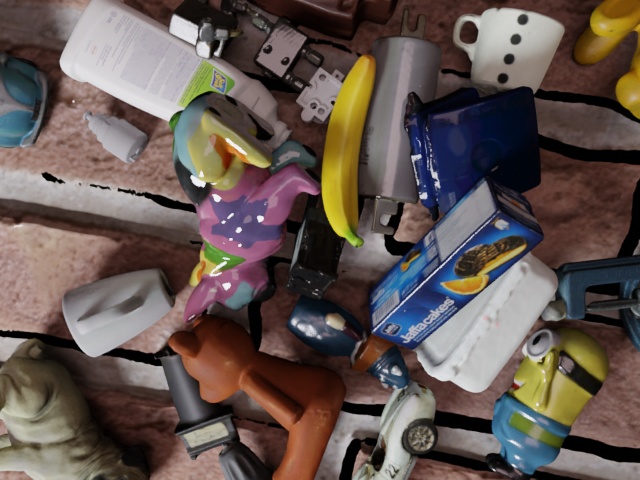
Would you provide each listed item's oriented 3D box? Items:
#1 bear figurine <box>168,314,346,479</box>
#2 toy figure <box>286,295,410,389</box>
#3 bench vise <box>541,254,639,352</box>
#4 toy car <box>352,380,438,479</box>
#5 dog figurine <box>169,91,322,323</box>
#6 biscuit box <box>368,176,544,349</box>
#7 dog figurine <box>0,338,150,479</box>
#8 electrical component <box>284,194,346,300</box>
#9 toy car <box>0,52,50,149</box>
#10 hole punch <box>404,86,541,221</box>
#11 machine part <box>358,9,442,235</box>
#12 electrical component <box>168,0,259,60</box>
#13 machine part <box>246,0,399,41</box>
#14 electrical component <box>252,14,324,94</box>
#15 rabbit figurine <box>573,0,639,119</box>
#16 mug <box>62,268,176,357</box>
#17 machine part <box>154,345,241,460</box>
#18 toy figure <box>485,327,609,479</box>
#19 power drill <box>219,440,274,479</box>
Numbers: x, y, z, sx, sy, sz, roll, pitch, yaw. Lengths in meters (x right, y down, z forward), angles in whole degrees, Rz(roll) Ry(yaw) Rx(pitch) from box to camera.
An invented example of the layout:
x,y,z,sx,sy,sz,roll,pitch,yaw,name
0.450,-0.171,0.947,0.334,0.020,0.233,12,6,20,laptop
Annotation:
x,y,z,sx,sy,sz,roll,pitch,yaw,name
-0.076,0.168,0.592,0.196,0.120,0.131,20,97,2,bear figurine
0.037,0.116,0.611,0.154,0.064,0.058,29,86,1,toy figure
0.346,0.038,0.565,0.241,0.129,0.223,-6,97,-6,bench vise
0.077,0.257,0.613,0.056,0.073,0.201,24,94,-3,toy car
-0.104,-0.020,0.566,0.191,0.109,0.219,29,110,-24,dog figurine
0.130,0.031,0.555,0.063,0.059,0.202,25,128,-19,biscuit box
-0.280,0.217,0.624,0.190,0.121,0.172,15,98,-13,dog figurine
-0.001,-0.002,0.597,0.048,0.074,0.119,18,59,-8,electrical component
-0.396,-0.169,0.592,0.162,0.103,0.109,18,93,-1,toy car
0.157,-0.092,0.548,0.116,0.092,0.142,-28,119,-27,hole punch
0.082,-0.127,0.587,0.079,0.079,0.243,9,95,2,machine part
-0.116,-0.237,0.581,0.078,0.102,0.045,30,133,-6,electrical component
0.008,-0.338,0.573,0.201,0.087,0.201,22,94,-1,machine part
-0.045,-0.214,0.614,0.094,0.021,0.063,35,95,-1,electrical component
0.361,-0.215,0.568,0.162,0.122,0.173,-1,80,12,rabbit figurine
-0.222,0.072,0.602,0.107,0.109,0.080,-25,88,-9,mug
-0.151,0.187,0.638,0.084,0.039,0.138,-25,94,12,machine part
0.250,0.181,0.599,0.089,0.082,0.180,23,90,-10,toy figure
-0.097,0.375,0.631,0.207,0.086,0.232,-43,94,-3,power drill
